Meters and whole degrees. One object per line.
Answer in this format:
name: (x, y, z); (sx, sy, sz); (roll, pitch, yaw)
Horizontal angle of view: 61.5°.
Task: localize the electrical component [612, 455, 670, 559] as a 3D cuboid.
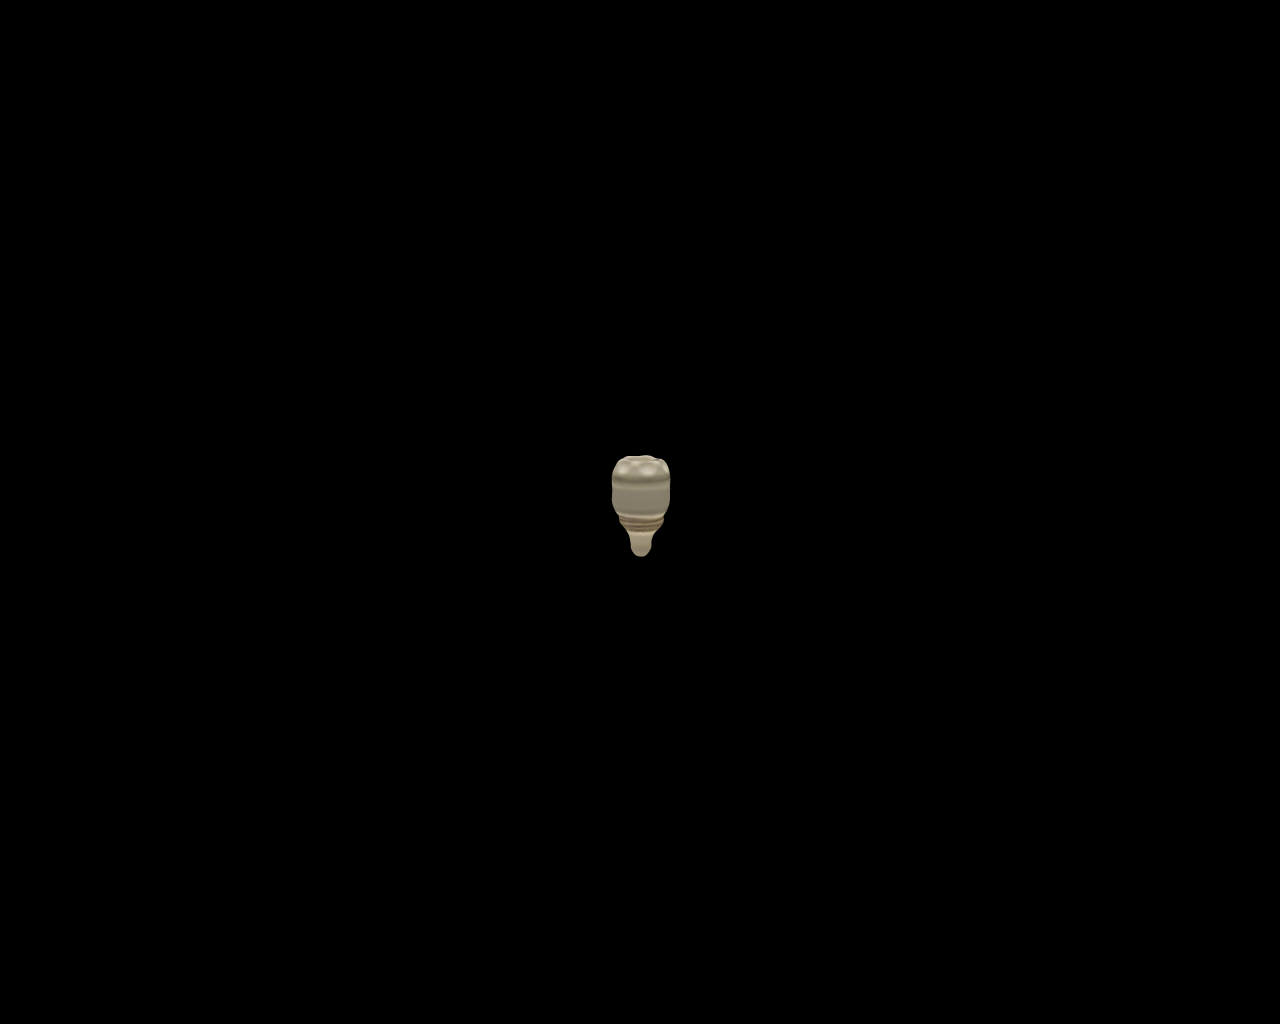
electrical component: (0.001, -0.003, 0.650); (0.035, 0.061, 0.035); (0, 12, 0)
